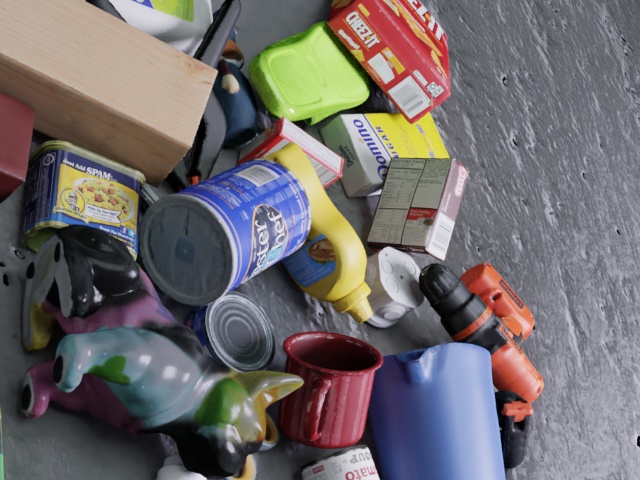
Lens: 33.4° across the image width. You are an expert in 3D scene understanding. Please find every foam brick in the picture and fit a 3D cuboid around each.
[{"bbox_3d":[-0.275,-0.078,0.884,0.051,0.053,0.078,24,51,-35],"label":"foam brick"}]

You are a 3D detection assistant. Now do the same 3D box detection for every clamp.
[{"bbox_3d":[0.188,0.201,1.123,0.039,0.171,0.120,-5,51,-11],"label":"clamp"},{"bbox_3d":[-0.148,-0.147,1.036,0.164,0.036,0.210,1,84,-32],"label":"clamp"}]

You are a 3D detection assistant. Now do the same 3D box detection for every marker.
[{"bbox_3d":[-0.182,-0.062,0.999,0.121,0.020,0.020,51,39,-8],"label":"marker"}]

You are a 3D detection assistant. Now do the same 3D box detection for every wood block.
[{"bbox_3d":[-0.208,-0.141,0.929,0.206,0.090,0.090,26,57,-18],"label":"wood block"}]

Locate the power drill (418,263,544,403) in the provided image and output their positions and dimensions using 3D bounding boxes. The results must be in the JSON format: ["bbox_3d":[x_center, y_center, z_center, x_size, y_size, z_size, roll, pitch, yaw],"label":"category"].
[{"bbox_3d":[0.183,0.086,1.207,0.184,0.057,0.187,52,19,-3],"label":"power drill"}]

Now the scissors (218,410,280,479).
[{"bbox_3d":[-0.117,0.149,0.926,0.201,0.016,0.096,31,45,-29],"label":"scissors"}]

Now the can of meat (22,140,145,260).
[{"bbox_3d":[-0.204,-0.026,0.921,0.101,0.058,0.084,22,52,-36],"label":"can of meat"}]

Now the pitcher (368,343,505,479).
[{"bbox_3d":[0.122,0.234,1.045,0.149,0.145,0.243,8,62,-29],"label":"pitcher"}]

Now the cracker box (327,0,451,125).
[{"bbox_3d":[0.091,-0.261,1.333,0.164,0.072,0.213,47,23,-19],"label":"cracker box"}]

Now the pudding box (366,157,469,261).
[{"bbox_3d":[0.109,-0.037,1.198,0.039,0.090,0.113,33,70,-44],"label":"pudding box"}]

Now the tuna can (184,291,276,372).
[{"bbox_3d":[-0.083,0.091,0.987,0.086,0.034,0.086,26,48,-33],"label":"tuna can"}]

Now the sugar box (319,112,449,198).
[{"bbox_3d":[0.085,-0.106,1.290,0.175,0.048,0.093,-9,72,-50],"label":"sugar box"}]

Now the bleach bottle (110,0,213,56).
[{"bbox_3d":[-0.227,-0.252,1.048,0.250,0.068,0.102,10,61,-39],"label":"bleach bottle"}]

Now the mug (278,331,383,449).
[{"bbox_3d":[0.004,0.143,0.975,0.093,0.081,0.117,11,17,6],"label":"mug"}]

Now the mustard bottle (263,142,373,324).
[{"bbox_3d":[-0.007,0.001,1.078,0.058,0.096,0.191,-35,92,-42],"label":"mustard bottle"}]

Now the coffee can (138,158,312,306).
[{"bbox_3d":[-0.086,-0.010,0.990,0.103,0.103,0.140,58,34,0],"label":"coffee can"}]

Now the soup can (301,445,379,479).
[{"bbox_3d":[0.029,0.246,0.972,0.068,0.069,0.102,1,64,-46],"label":"soup can"}]

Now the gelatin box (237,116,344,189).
[{"bbox_3d":[-0.031,-0.082,1.128,0.089,0.073,0.030,32,45,-28],"label":"gelatin box"}]
